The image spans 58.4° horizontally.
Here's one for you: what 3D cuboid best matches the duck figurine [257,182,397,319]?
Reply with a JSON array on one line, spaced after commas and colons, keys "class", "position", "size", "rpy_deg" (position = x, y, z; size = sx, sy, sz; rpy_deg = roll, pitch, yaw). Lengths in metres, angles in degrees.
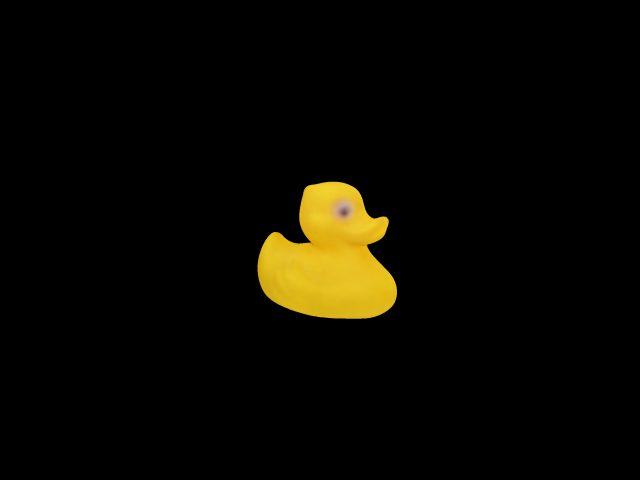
[{"class": "duck figurine", "position": [0.004, 0.001, 0.400], "size": [0.104, 0.086, 0.078], "rpy_deg": [9, 19, 29]}]
